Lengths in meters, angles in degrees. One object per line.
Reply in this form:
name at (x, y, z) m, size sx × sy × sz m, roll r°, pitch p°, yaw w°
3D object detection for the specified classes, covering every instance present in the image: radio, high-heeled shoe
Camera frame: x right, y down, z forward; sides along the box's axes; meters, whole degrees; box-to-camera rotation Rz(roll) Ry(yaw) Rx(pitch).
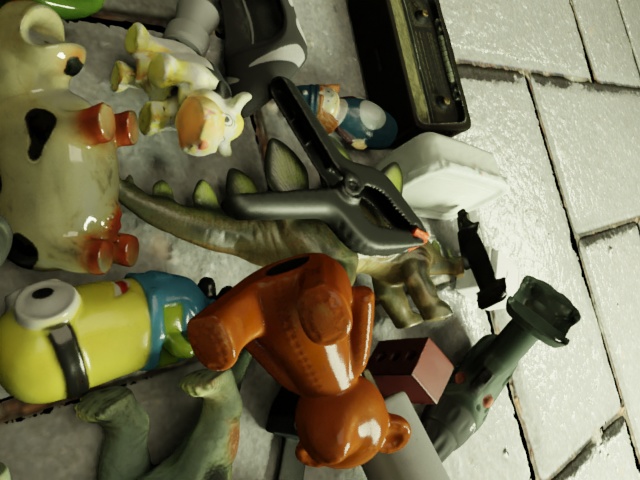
radio at (0.125, -0.243, 0.742) m, size 0.131 × 0.073 × 0.229 m, roll -5°, pitch 81°, yaw -40°
high-heeled shoe at (-0.079, -0.245, 0.554) m, size 0.145 × 0.086 × 0.249 m, roll 54°, pitch 30°, yaw -38°

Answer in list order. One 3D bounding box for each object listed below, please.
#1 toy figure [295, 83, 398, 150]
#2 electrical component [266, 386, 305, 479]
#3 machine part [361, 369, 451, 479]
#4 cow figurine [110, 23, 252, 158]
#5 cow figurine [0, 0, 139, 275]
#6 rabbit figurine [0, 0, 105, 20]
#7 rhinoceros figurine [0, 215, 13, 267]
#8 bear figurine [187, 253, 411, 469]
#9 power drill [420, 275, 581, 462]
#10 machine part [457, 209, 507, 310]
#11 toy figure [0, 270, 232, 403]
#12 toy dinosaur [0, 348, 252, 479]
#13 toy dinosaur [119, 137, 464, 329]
toy figure at (0.025, -0.152, 0.647) m, size 0.154 × 0.057 × 0.064 m, roll 14°, pitch 41°, yaw -35°
electrical component at (-0.012, 0.179, 0.526) m, size 0.074 × 0.048 × 0.119 m, roll 30°, pitch 59°, yaw -30°
machine part at (0.091, 0.245, 0.539) m, size 0.079 × 0.079 × 0.243 m, roll -8°, pitch 64°, yaw -41°
cow figurine at (-0.109, -0.120, 0.470) m, size 0.098 × 0.068 × 0.167 m, roll 4°, pitch 35°, yaw -45°
cow figurine at (-0.206, -0.073, 0.396) m, size 0.127 × 0.085 × 0.194 m, roll 1°, pitch 99°, yaw 1°
rabbit figurine at (-0.253, -0.223, 0.399) m, size 0.159 × 0.121 × 0.170 m, roll 52°, pitch 32°, yaw -43°
rhinoceros figurine at (-0.264, 0.060, 0.328) m, size 0.112 × 0.073 × 0.190 m, roll 28°, pitch 70°, yaw -27°
bear figurine at (-0.004, 0.114, 0.421) m, size 0.132 × 0.120 × 0.195 m, roll -53°, pitch 129°, yaw -72°
power drill at (0.200, 0.151, 0.618) m, size 0.086 × 0.207 × 0.232 m, roll 35°, pitch 36°, yaw 22°
machine part at (0.202, 0.027, 0.687) m, size 0.139 × 0.039 × 0.084 m, roll -93°, pitch 171°, yaw -53°
toy figure at (-0.153, 0.069, 0.419) m, size 0.180 × 0.082 × 0.089 m, roll 0°, pitch 75°, yaw -42°
toy dinosaur at (-0.138, 0.214, 0.372) m, size 0.405 × 0.131 × 0.192 m, roll -22°, pitch 108°, yaw -50°
toy dinosaur at (-0.001, -0.002, 0.557) m, size 0.471 × 0.105 × 0.198 m, roll 7°, pitch 66°, yaw -38°
